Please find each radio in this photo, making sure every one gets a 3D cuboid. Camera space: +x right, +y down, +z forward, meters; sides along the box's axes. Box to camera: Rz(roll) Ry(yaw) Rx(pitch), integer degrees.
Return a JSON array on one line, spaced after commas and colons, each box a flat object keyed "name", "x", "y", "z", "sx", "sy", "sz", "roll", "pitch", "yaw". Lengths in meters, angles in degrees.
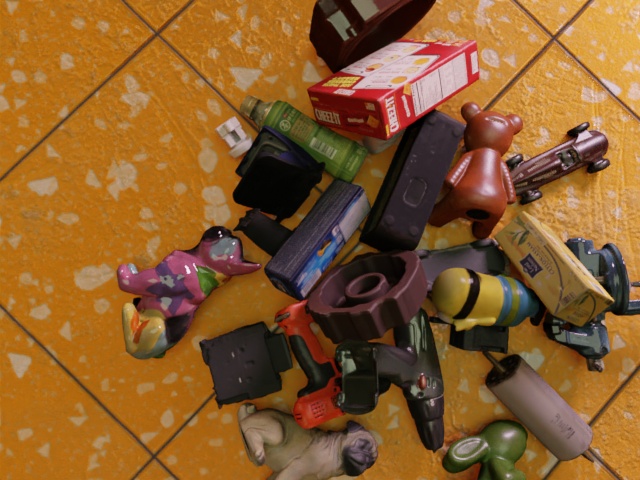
[{"name": "radio", "x": 0.147, "y": -0.091, "z": 0.866, "sx": 0.073, "sy": 0.131, "sz": 0.229, "roll": 23, "pitch": 84, "yaw": -4}]

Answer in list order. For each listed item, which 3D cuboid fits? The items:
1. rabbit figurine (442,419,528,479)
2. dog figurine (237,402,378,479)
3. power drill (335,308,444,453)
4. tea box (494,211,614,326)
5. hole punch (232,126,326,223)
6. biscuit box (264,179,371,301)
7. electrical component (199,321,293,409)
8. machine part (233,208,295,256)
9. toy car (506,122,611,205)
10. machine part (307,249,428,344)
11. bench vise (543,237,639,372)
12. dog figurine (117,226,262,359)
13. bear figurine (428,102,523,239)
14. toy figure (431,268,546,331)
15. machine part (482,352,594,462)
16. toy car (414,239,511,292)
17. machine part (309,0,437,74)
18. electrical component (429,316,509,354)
[{"name": "rabbit figurine", "x": 0.277, "y": 0.369, "z": 0.855, "sx": 0.159, "sy": 0.121, "sz": 0.170, "roll": 10, "pitch": 55, "yaw": 11}, {"name": "dog figurine", "x": -0.019, "y": 0.309, "z": 0.848, "sx": 0.190, "sy": 0.121, "sz": 0.172, "roll": -21, "pitch": 90, "yaw": -19}, {"name": "power drill", "x": 0.120, "y": 0.218, "z": 0.821, "sx": 0.207, "sy": 0.086, "sz": 0.232, "roll": 7, "pitch": 75, "yaw": -40}, {"name": "tea box", "x": 0.362, "y": 0.044, "z": 0.840, "sx": 0.098, "sy": 0.170, "sz": 0.068, "roll": 23, "pitch": 120, "yaw": -38}, {"name": "hole punch", "x": -0.071, "y": -0.106, "z": 0.863, "sx": 0.115, "sy": 0.092, "sz": 0.142, "roll": 21, "pitch": 125, "yaw": -28}, {"name": "biscuit box", "x": -0.002, "y": -0.003, "z": 0.852, "sx": 0.063, "sy": 0.059, "sz": 0.202, "roll": 23, "pitch": 65, "yaw": 36}, {"name": "electrical component", "x": -0.114, "y": 0.194, "z": 0.862, "sx": 0.134, "sy": 0.058, "sz": 0.115, "roll": -18, "pitch": 88, "yaw": -5}, {"name": "machine part", "x": -0.071, "y": -0.004, "z": 0.872, "sx": 0.138, "sy": 0.039, "sz": 0.084, "roll": 31, "pitch": 90, "yaw": -31}, {"name": "toy car", "x": 0.408, "y": -0.132, "z": 0.929, "sx": 0.202, "sy": 0.053, "sz": 0.089, "roll": -24, "pitch": 90, "yaw": -7}, {"name": "machine part", "x": 0.072, "y": 0.079, "z": 0.791, "sx": 0.179, "sy": 0.179, "sz": 0.056, "roll": -28, "pitch": 112, "yaw": -6}, {"name": "bench vise", "x": 0.492, "y": 0.099, "z": 0.872, "sx": 0.241, "sy": 0.128, "sz": 0.223, "roll": -7, "pitch": 71, "yaw": 11}, {"name": "dog figurine", "x": -0.197, "y": 0.080, "z": 0.844, "sx": 0.219, "sy": 0.108, "sz": 0.191, "roll": -8, "pitch": 85, "yaw": -7}, {"name": "bear figurine", "x": 0.263, "y": -0.119, "z": 0.900, "sx": 0.120, "sy": 0.132, "sz": 0.196, "roll": 13, "pitch": 66, "yaw": -4}, {"name": "toy figure", "x": 0.260, "y": 0.089, "z": 0.835, "sx": 0.180, "sy": 0.082, "sz": 0.089, "roll": 4, "pitch": 104, "yaw": -7}, {"name": "machine part", "x": 0.356, "y": 0.272, "z": 0.876, "sx": 0.079, "sy": 0.079, "sz": 0.243, "roll": -43, "pitch": 88, "yaw": -6}, {"name": "toy car", "x": 0.220, "y": 0.045, "z": 0.899, "sx": 0.202, "sy": 0.056, "sz": 0.073, "roll": -9, "pitch": 80, "yaw": -6}, {"name": "machine part", "x": 0.088, "y": -0.361, "z": 0.851, "sx": 0.201, "sy": 0.201, "sz": 0.087, "roll": -36, "pitch": 90, "yaw": -6}, {"name": "electrical component", "x": 0.240, "y": 0.154, "z": 0.880, "sx": 0.119, "sy": 0.075, "sz": 0.047, "roll": 6, "pitch": 85, "yaw": -7}]
